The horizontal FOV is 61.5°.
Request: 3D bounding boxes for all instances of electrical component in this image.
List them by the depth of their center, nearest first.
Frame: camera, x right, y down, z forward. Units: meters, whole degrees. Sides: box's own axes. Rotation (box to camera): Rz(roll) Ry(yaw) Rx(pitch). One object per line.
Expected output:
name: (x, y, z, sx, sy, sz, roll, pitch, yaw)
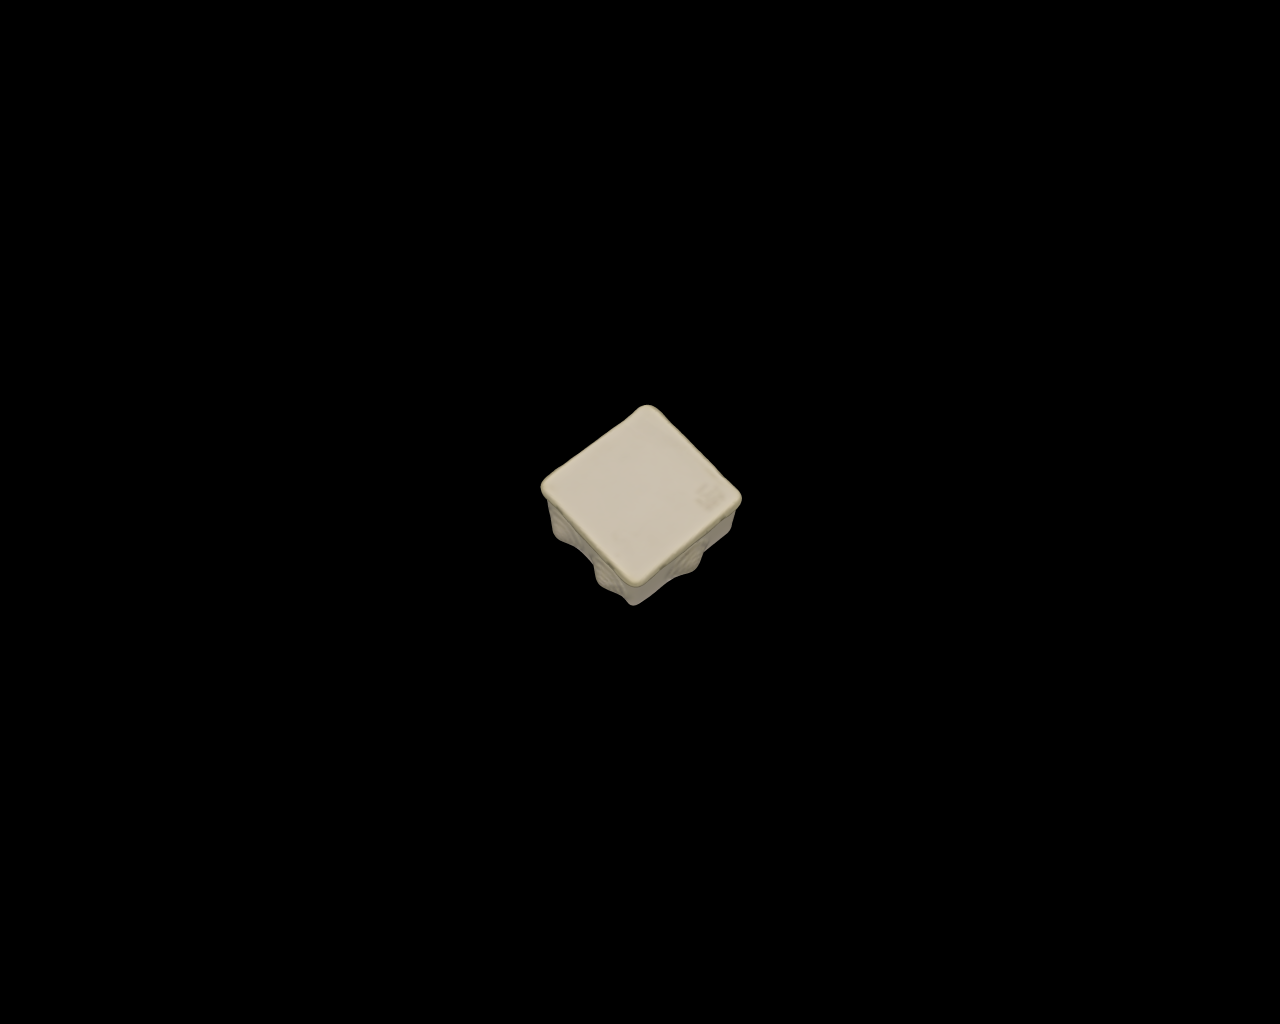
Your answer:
electrical component: (0.001, -0.003, 0.650, 0.100, 0.100, 0.048, -38, -19, -16)
